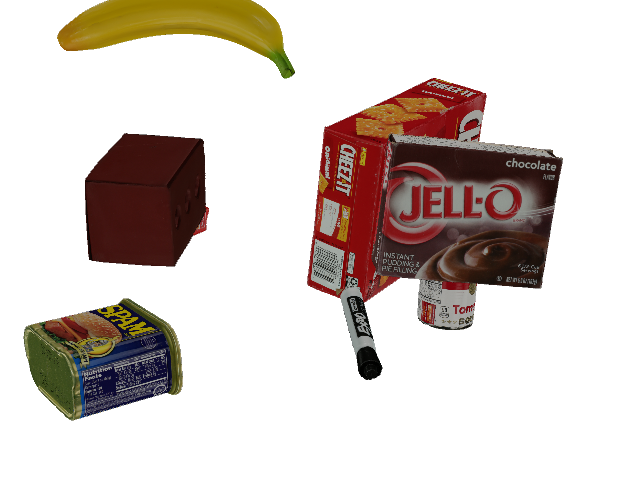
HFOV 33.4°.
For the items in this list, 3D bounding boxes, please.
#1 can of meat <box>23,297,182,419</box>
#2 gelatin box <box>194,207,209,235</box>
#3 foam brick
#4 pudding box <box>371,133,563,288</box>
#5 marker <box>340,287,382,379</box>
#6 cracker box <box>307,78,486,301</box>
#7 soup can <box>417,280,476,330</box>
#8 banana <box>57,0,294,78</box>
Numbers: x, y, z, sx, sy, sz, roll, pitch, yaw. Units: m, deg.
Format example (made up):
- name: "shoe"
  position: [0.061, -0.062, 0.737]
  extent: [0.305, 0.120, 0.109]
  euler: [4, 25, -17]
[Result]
- name: "can of meat"
  position: [-0.164, 0.088, 0.797]
  extent: [0.083, 0.057, 0.102]
  euler: [-13, 21, -32]
- name: "gelatin box"
  position: [-0.166, -0.028, 1.045]
  extent: [0.089, 0.030, 0.073]
  euler: [30, 35, 31]
- name: "foam brick"
  position: [-0.103, -0.026, 0.635]
  extent: [0.051, 0.053, 0.078]
  euler: [6, 28, 7]
- name: "pudding box"
  position: [0.095, -0.020, 0.703]
  extent: [0.113, 0.090, 0.039]
  euler: [4, 18, -5]
- name: "marker"
  position: [0.033, 0.076, 0.875]
  extent: [0.020, 0.020, 0.121]
  euler: [0, 27, -7]
- name: "cracker box"
  position: [0.079, -0.053, 1.040]
  extent: [0.072, 0.164, 0.213]
  euler: [21, 30, 28]
- name: "soup can"
  position: [0.152, 0.048, 1.262]
  extent: [0.068, 0.102, 0.068]
  euler: [3, 15, -1]
- name: "banana"
  position: [-0.116, -0.180, 0.890]
  extent: [0.198, 0.069, 0.037]
  euler: [6, -34, 0]
